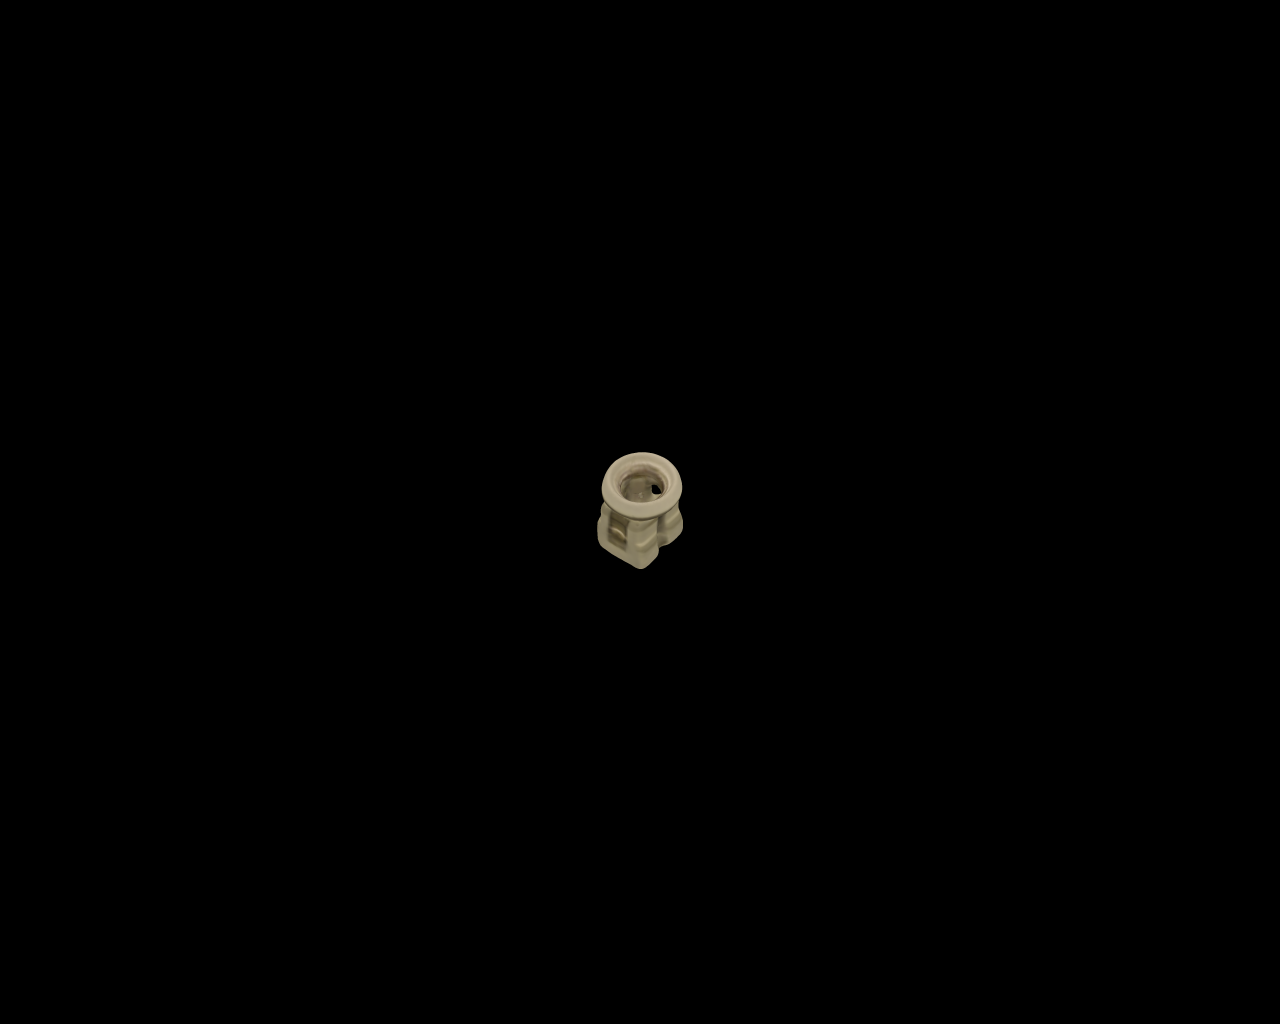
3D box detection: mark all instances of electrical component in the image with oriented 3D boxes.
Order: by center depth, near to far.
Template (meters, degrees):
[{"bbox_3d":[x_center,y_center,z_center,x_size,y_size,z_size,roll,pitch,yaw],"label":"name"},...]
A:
[{"bbox_3d":[0.001,-0.003,0.650,0.048,0.055,0.066,30,54,24],"label":"electrical component"}]
